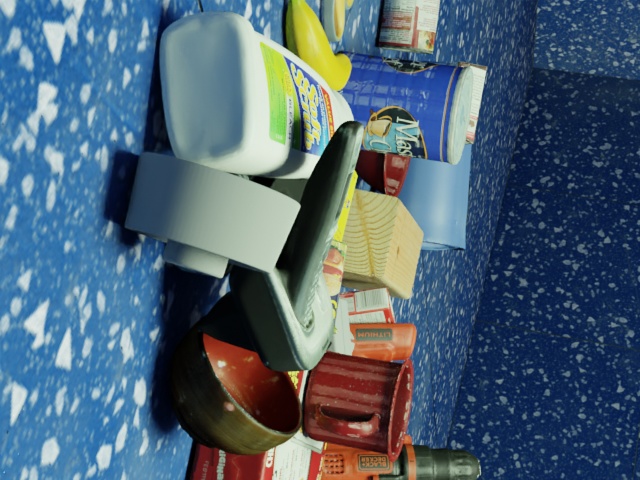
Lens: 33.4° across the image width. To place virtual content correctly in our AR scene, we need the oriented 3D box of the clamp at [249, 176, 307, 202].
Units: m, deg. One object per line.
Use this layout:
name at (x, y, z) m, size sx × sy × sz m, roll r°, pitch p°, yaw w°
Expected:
clamp at (-0.038, -0.065, 0.916) m, size 0.209 × 0.036 × 0.164 m, roll 21°, pitch 80°, yaw -72°

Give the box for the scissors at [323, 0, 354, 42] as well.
scissors at (0.020, -0.294, 1.033) m, size 0.096 × 0.016 × 0.202 m, roll -59°, pitch 155°, yaw -58°

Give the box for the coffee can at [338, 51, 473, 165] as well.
coffee can at (0.083, -0.140, 1.128) m, size 0.102 × 0.140 × 0.103 m, roll 10°, pitch 90°, yaw -76°

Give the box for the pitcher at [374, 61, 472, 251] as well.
pitcher at (0.147, -0.106, 1.426) m, size 0.149 × 0.145 × 0.243 m, roll 137°, pitch -39°, yaw -85°

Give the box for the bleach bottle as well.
bleach bottle at (-0.028, -0.097, 0.791) m, size 0.250 × 0.068 × 0.102 m, roll -4°, pitch 89°, yaw -69°

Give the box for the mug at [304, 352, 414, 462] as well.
mug at (0.032, 0.149, 0.951) m, size 0.117 × 0.081 × 0.093 m, roll -37°, pitch 133°, yaw -69°

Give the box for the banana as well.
banana at (0.002, -0.174, 0.998) m, size 0.197 × 0.037 × 0.069 m, roll 47°, pitch 55°, yaw -73°

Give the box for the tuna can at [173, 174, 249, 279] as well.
tuna can at (-0.081, -0.016, 0.784) m, size 0.086 × 0.034 × 0.086 m, roll 10°, pitch 90°, yaw -76°

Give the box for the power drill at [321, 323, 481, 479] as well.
power drill at (0.076, 0.184, 1.165) m, size 0.057 × 0.184 × 0.187 m, roll 103°, pitch -14°, yaw -58°

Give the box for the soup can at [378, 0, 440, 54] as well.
soup can at (0.109, -0.279, 1.287) m, size 0.068 × 0.068 × 0.102 m, roll -24°, pitch 122°, yaw -73°

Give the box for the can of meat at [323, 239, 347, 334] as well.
can of meat at (-0.023, 0.036, 0.958) m, size 0.101 × 0.058 × 0.084 m, roll 17°, pitch 80°, yaw -51°

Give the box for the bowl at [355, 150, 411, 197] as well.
bowl at (0.073, -0.129, 1.269) m, size 0.162 × 0.055 × 0.162 m, roll 10°, pitch 90°, yaw -76°

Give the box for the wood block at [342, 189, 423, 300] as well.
wood block at (0.057, 0.007, 1.230) m, size 0.206 × 0.090 × 0.091 m, roll 39°, pitch 63°, yaw -74°

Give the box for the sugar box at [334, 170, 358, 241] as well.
sugar box at (-0.007, 0.001, 1.068) m, size 0.093 × 0.048 × 0.176 m, roll 48°, pitch 52°, yaw -72°

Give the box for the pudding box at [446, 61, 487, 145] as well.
pudding box at (0.142, -0.153, 1.226) m, size 0.114 × 0.039 × 0.090 m, roll 179°, pitch -79°, yaw -70°

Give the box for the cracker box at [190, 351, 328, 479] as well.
cracker box at (-0.047, 0.173, 0.976) m, size 0.213 × 0.072 × 0.164 m, roll 30°, pitch 69°, yaw -74°

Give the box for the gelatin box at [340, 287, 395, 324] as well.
gelatin box at (0.038, 0.085, 1.208) m, size 0.073 × 0.089 × 0.030 m, roll 70°, pitch 13°, yaw -62°
